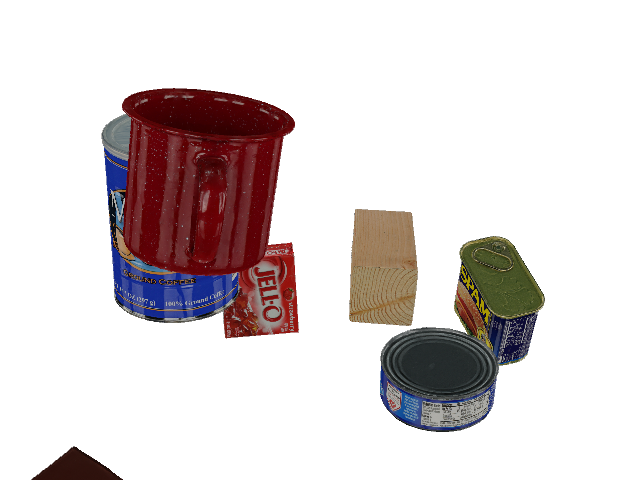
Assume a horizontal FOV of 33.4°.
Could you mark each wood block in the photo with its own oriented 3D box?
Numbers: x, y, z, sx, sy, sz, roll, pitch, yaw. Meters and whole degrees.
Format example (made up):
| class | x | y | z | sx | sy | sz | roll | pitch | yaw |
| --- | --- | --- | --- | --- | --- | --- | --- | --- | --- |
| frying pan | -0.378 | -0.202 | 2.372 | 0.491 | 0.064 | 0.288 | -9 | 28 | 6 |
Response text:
| class | x | y | z | sx | sy | sz | roll | pitch | yaw |
| --- | --- | --- | --- | --- | --- | --- | --- | --- | --- |
| wood block | 0.091 | 0.035 | 1.565 | 0.091 | 0.090 | 0.206 | 4 | 24 | 1 |

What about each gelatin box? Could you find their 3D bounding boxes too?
| class | x | y | z | sx | sy | sz | roll | pitch | yaw |
| --- | --- | --- | --- | --- | --- | --- | --- | --- | --- |
| gelatin box | -0.060 | 0.049 | 1.035 | 0.073 | 0.089 | 0.030 | -4 | 27 | -5 |

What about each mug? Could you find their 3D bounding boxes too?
| class | x | y | z | sx | sy | sz | roll | pitch | yaw |
| --- | --- | --- | --- | --- | --- | --- | --- | --- | --- |
| mug | -0.063 | -0.028 | 0.576 | 0.093 | 0.081 | 0.117 | 3 | 22 | -14 |

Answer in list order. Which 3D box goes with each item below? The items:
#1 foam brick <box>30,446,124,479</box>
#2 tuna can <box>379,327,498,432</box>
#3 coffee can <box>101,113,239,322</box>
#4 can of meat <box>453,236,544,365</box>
| class | x | y | z | sx | sy | sz | roll | pitch | yaw |
| --- | --- | --- | --- | --- | --- | --- | --- | --- | --- |
| foam brick | -0.094 | 0.137 | 0.451 | 0.078 | 0.051 | 0.052 | 24 | 45 | 32 |
| tuna can | 0.086 | 0.101 | 0.782 | 0.086 | 0.034 | 0.086 | 0 | 30 | 0 |
| coffee can | -0.115 | -0.021 | 0.836 | 0.103 | 0.140 | 0.103 | 1 | 28 | -1 |
| can of meat | 0.174 | 0.062 | 1.058 | 0.057 | 0.102 | 0.084 | -13 | -42 | -13 |
